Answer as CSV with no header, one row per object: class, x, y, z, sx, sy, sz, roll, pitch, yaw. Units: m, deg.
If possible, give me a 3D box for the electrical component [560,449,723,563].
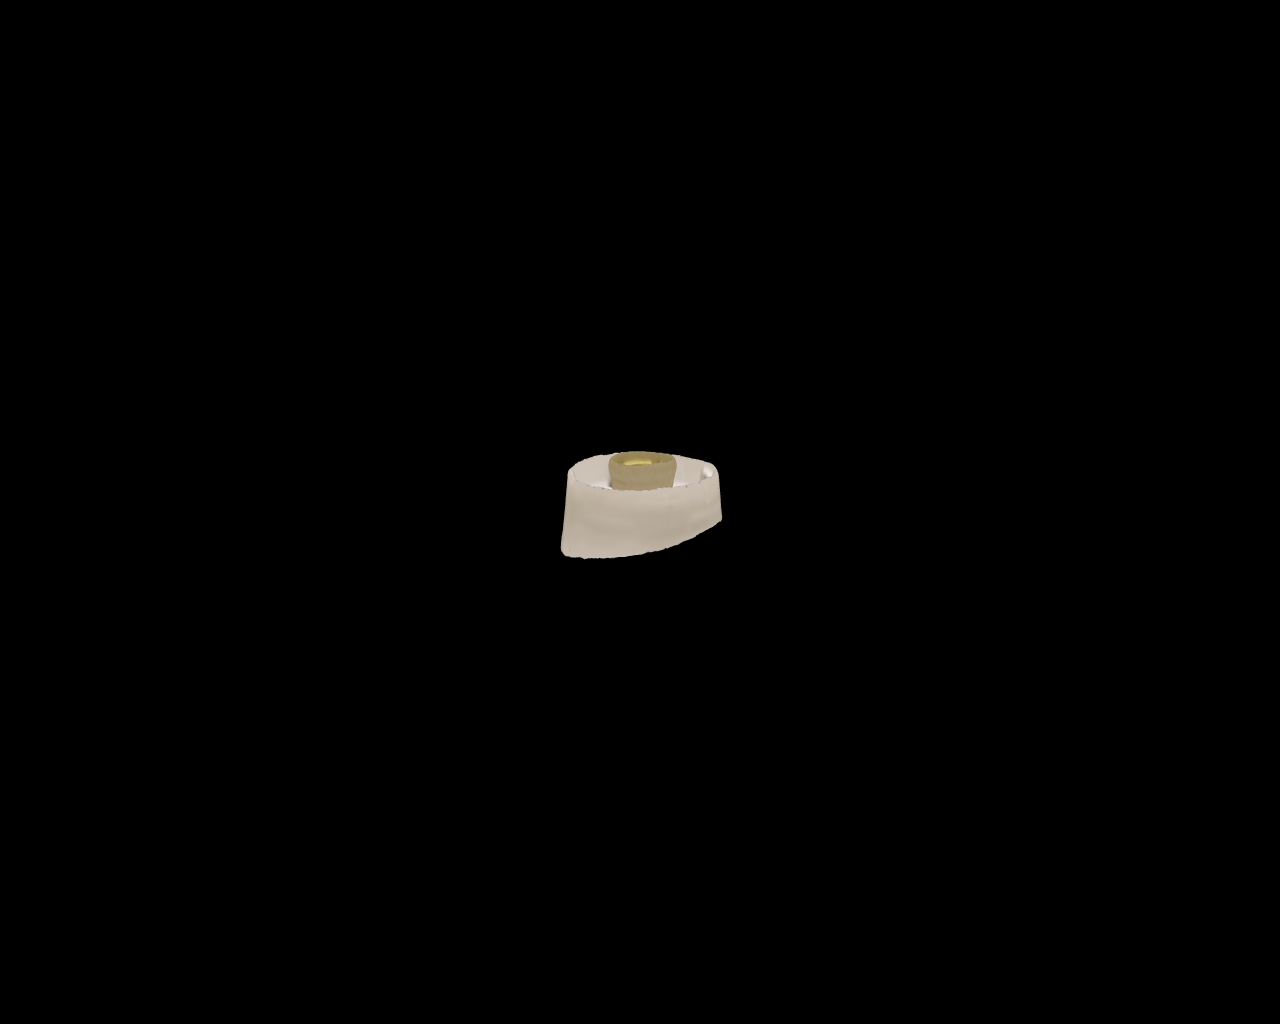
electrical component,0.001,-0.003,0.650,0.099,0.064,0.099,0,17,0
